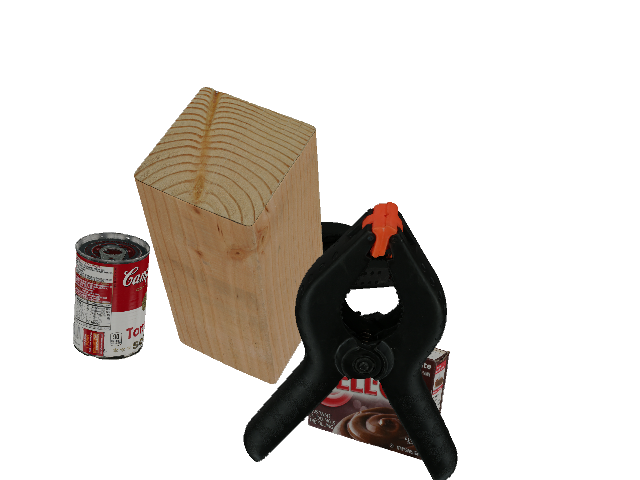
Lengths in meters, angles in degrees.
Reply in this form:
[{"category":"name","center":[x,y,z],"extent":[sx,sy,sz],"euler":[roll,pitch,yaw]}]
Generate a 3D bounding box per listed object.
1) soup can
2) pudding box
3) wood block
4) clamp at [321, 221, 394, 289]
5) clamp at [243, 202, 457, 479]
[{"category":"soup can","center":[-0.197,0.052,1.000],"extent":[0.068,0.102,0.068],"euler":[6,21,-3]},{"category":"pudding box","center":[0.048,0.125,0.908],"extent":[0.114,0.090,0.039],"euler":[12,17,23]},{"category":"wood block","center":[-0.057,0.004,0.763],"extent":[0.090,0.090,0.206],"euler":[22,-31,18]},{"category":"clamp","center":[-0.019,0.011,1.077],"extent":[0.210,0.036,0.164],"euler":[19,34,4]},{"category":"clamp","center":[0.014,0.061,0.573],"extent":[0.120,0.171,0.039],"euler":[-4,27,-1]}]
